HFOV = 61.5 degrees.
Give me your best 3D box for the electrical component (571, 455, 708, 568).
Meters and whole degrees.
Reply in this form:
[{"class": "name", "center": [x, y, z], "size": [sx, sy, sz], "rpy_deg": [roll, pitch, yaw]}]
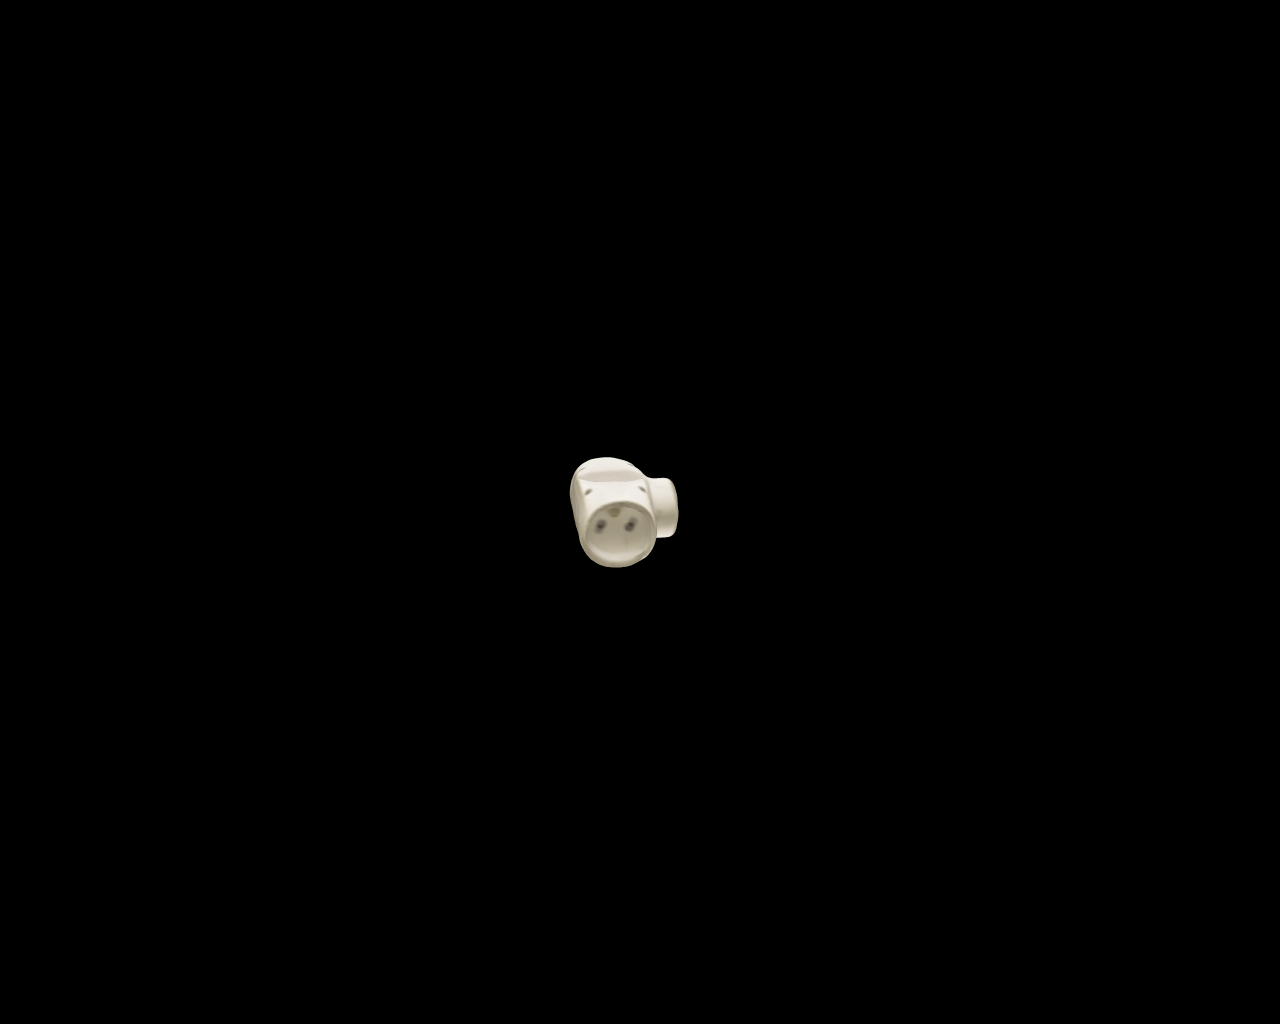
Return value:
[{"class": "electrical component", "center": [0.001, -0.003, 0.650], "size": [0.079, 0.043, 0.077], "rpy_deg": [-3, 22, -7]}]
